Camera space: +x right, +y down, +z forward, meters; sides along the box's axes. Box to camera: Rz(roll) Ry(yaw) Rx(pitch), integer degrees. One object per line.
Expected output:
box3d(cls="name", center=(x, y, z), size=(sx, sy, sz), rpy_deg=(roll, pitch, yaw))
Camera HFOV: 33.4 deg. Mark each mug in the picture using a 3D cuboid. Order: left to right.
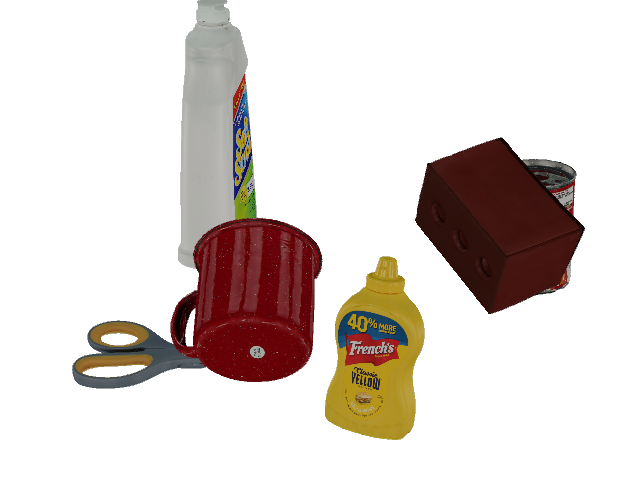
box3d(cls="mug", center=(-0.056, 0.048, 0.746), size=(0.117, 0.081, 0.093), rpy_deg=(-18, -43, 22))

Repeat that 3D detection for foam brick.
box3d(cls="foam brick", center=(0.098, -0.009, 0.596), size=(0.051, 0.078, 0.053), rpy_deg=(-21, -35, -22))

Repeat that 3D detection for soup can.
box3d(cls="soup can", center=(0.186, -0.012, 0.930), size=(0.068, 0.102, 0.068), rpy_deg=(-3, 24, 1))

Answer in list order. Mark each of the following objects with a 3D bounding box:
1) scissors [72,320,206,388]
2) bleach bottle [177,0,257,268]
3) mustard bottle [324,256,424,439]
box3d(cls="scissors", center=(-0.122, 0.095, 0.955), size=(0.201, 0.016, 0.096), rpy_deg=(-7, 32, -18))
box3d(cls="bleach bottle", center=(-0.102, -0.104, 1.030), size=(0.068, 0.251, 0.102), rpy_deg=(6, 26, 13))
box3d(cls="mustard bottle", center=(0.062, 0.111, 1.141), size=(0.096, 0.192, 0.058), rpy_deg=(12, 14, 24))
